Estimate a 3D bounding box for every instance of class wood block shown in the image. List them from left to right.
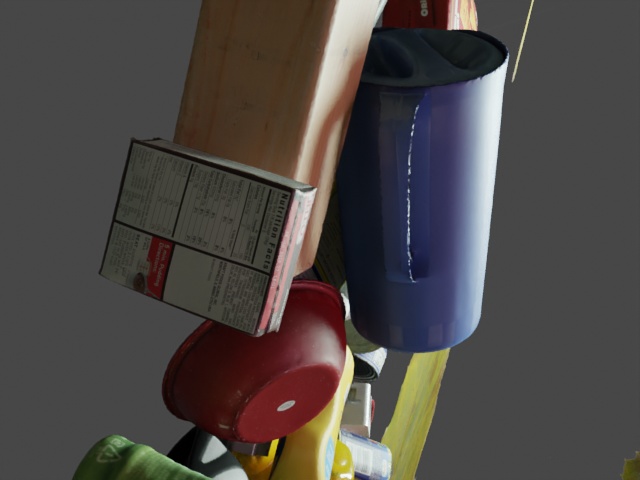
[{"bbox_3d":[-0.034,-0.083,0.700,0.090,0.090,0.206,-27,134,-68],"label":"wood block"}]

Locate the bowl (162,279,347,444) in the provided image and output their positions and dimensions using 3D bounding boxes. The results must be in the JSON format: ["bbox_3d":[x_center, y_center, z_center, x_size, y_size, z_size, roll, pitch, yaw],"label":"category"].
[{"bbox_3d":[-0.037,0.106,0.816,0.162,0.055,0.162,-23,144,-18],"label":"bowl"}]

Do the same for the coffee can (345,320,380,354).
[{"bbox_3d":[0.054,0.043,1.148,0.140,0.103,0.103,-50,154,-55],"label":"coffee can"}]

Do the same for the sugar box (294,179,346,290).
[{"bbox_3d":[-0.006,0.001,0.884,0.176,0.048,0.093,-48,136,-23],"label":"sugar box"}]

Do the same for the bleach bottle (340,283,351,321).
[{"bbox_3d":[0.043,0.002,1.009,0.103,0.068,0.250,-32,-164,28],"label":"bleach bottle"}]

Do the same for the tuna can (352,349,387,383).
[{"bbox_3d":[0.031,0.125,1.195,0.086,0.086,0.033,80,30,-61],"label":"tuna can"}]

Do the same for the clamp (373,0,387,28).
[{"bbox_3d":[0.006,-0.120,0.903,0.209,0.036,0.165,-58,167,-34],"label":"clamp"}]

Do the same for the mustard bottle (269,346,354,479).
[{"bbox_3d":[-0.013,0.185,0.926,0.096,0.058,0.191,100,2,-52],"label":"mustard bottle"}]

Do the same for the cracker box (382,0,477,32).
[{"bbox_3d":[0.112,-0.191,1.063,0.213,0.072,0.164,13,79,-76],"label":"cracker box"}]

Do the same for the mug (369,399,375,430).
[{"bbox_3d":[0.012,0.213,1.240,0.117,0.081,0.093,-19,125,-72],"label":"mug"}]

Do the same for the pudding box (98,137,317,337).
[{"bbox_3d":[-0.067,-0.003,0.625,0.039,0.114,0.090,-9,116,-70],"label":"pudding box"}]

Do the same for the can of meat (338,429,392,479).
[{"bbox_3d":[0.013,0.235,1.120,0.083,0.102,0.057,27,54,-36],"label":"can of meat"}]

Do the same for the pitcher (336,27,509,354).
[{"bbox_3d":[0.071,-0.031,0.818,0.149,0.145,0.243,-21,124,-28],"label":"pitcher"}]
